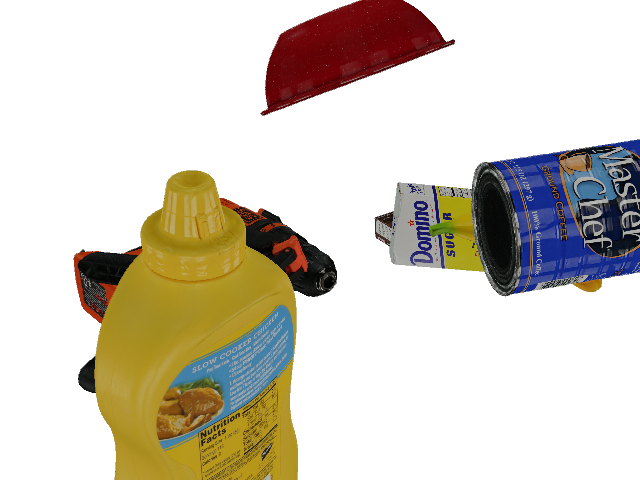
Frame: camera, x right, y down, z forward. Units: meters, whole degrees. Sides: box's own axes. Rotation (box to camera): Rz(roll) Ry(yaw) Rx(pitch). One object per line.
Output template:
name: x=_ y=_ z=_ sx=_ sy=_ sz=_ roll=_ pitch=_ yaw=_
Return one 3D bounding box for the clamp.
clamp: x=-0.094 y=0.042 z=0.731 sx=0.171 sy=0.120 sz=0.039 roll=-13 pitch=-38 yaw=13

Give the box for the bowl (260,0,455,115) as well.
bowl: x=0.020 y=-0.150 z=0.832 sx=0.162 sy=0.055 sz=0.162 roll=-21 pitch=7 yaw=2

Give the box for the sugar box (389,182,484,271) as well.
sugar box: x=0.173 y=-0.013 z=1.250 sx=0.176 sy=0.093 sz=0.048 roll=3 pitch=23 yaw=-3

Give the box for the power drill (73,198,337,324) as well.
power drill: x=-0.102 y=0.027 z=0.925 sx=0.187 sy=0.057 sz=0.185 roll=-20 pitch=28 yaw=-33

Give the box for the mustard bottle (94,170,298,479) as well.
mustard bottle: x=-0.050 y=0.058 z=0.453 sx=0.058 sy=0.192 sz=0.096 roll=27 pitch=41 yaw=34

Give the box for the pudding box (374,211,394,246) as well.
pudding box: x=0.150 y=-0.017 z=1.567 sx=0.113 sy=0.039 sz=0.090 roll=-20 pitch=33 yaw=-29

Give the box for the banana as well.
banana: x=0.199 y=0.005 z=1.027 sx=0.069 sy=0.037 sz=0.198 roll=-40 pitch=38 yaw=-28

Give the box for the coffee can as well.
coffee can: x=0.197 y=-0.019 z=0.808 sx=0.140 sy=0.103 sz=0.103 roll=-9 pitch=1 yaw=-8
